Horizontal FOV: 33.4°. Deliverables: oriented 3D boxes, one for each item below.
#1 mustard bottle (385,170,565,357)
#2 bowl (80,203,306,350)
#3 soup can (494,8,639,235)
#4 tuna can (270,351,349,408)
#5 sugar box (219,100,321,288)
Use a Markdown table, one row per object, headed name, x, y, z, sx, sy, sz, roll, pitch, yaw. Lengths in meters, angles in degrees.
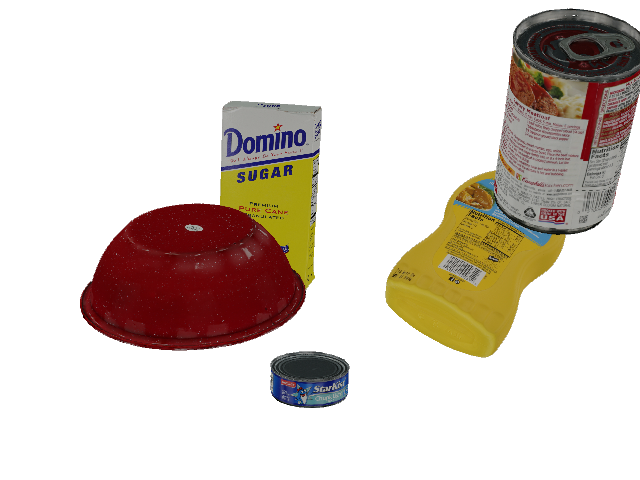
| name | x | y | z | sx | sy | sz | roll | pitch | yaw |
| --- | --- | --- | --- | --- | --- | --- | --- | --- | --- |
| mustard bottle | 0.138 | -0.002 | 0.840 | 0.096 | 0.191 | 0.058 | 27 | -34 | 21 |
| bowl | -0.091 | 0.016 | 0.757 | 0.162 | 0.055 | 0.162 | 0 | 24 | 0 |
| soup can | 0.131 | -0.062 | 0.570 | 0.068 | 0.102 | 0.068 | 0 | 41 | 0 |
| tuna can | -0.012 | 0.150 | 1.154 | 0.086 | 0.034 | 0.086 | 1 | 14 | -1 |
| sugar box | -0.050 | -0.044 | 1.041 | 0.093 | 0.176 | 0.048 | 4 | 16 | 9 |
